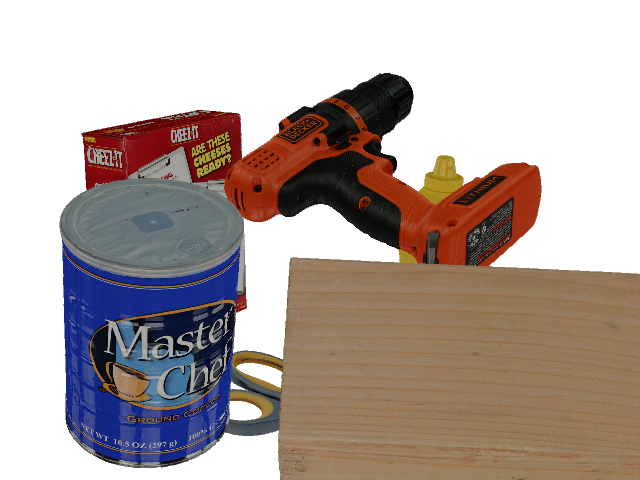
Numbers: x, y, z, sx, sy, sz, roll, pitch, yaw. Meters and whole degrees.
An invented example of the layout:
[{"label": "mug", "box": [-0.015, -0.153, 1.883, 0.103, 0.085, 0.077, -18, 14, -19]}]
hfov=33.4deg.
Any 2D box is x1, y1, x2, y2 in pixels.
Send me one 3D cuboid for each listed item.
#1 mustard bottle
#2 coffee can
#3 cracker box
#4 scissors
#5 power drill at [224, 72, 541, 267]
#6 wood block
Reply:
[{"label": "mustard bottle", "box": [0.128, 0.003, 1.153, 0.096, 0.192, 0.058, -5, 19, -21]}, {"label": "coffee can", "box": [-0.101, 0.048, 0.634, 0.102, 0.140, 0.103, 5, 30, -3]}, {"label": "cracker box", "box": [-0.153, -0.014, 1.077, 0.072, 0.214, 0.163, 10, 19, 36]}, {"label": "scissors", "box": [-0.004, 0.140, 0.805, 0.202, 0.016, 0.096, 26, 40, 31]}, {"label": "power drill", "box": [0.055, -0.047, 0.742, 0.188, 0.057, 0.184, 25, 49, 35]}, {"label": "wood block", "box": [0.085, 0.070, 0.512, 0.206, 0.091, 0.090, 3, -26, 0]}]
